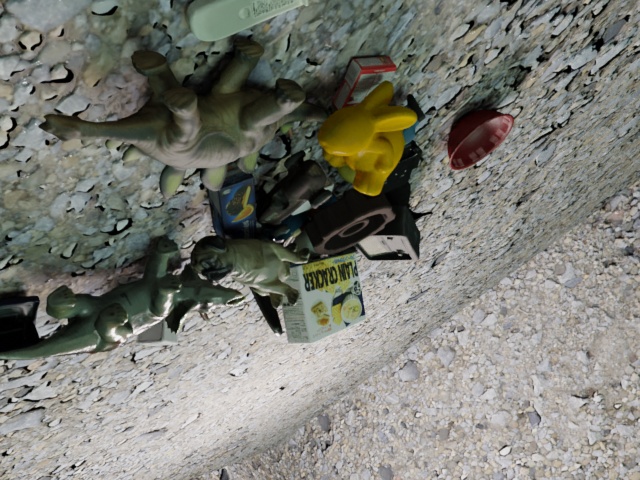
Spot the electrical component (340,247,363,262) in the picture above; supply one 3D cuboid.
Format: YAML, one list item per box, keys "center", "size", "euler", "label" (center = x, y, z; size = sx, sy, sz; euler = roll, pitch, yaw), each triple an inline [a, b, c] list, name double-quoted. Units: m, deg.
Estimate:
- center: [0.084, 0.024, 1.334]
  size: [0.119, 0.048, 0.074]
  euler: [-24, 155, -18]
  label: "electrical component"

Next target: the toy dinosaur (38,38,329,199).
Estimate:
- center: [-0.116, -0.154, 0.698]
  size: [0.471, 0.105, 0.198]
  euler: [-17, 160, -42]
  label: "toy dinosaur"

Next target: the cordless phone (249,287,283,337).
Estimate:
- center: [-0.108, 0.123, 1.124]
  size: [0.089, 0.184, 0.146]
  euler: [-25, 156, -3]
  label: "cordless phone"

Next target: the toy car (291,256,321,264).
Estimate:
- center: [-0.014, 0.094, 1.256]
  size: [0.109, 0.103, 0.161]
  euler: [-15, 162, 21]
  label: "toy car"

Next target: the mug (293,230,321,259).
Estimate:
- center: [-0.002, -0.003, 1.151]
  size: [0.107, 0.081, 0.109]
  euler: [-33, 160, 27]
  label: "mug"

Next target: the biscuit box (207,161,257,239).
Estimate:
- center: [-0.145, -0.055, 0.894]
  size: [0.063, 0.059, 0.202]
  euler: [-24, 155, -18]
  label: "biscuit box"

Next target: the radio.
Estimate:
- center: [0.145, -0.010, 1.189]
  size: [0.131, 0.073, 0.229]
  euler: [0, 166, 18]
  label: "radio"

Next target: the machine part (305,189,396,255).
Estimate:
- center: [0.056, -0.035, 1.006]
  size: [0.179, 0.056, 0.179]
  euler: [-25, 163, -8]
  label: "machine part"

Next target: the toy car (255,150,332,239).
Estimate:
- center: [-0.059, -0.067, 0.887]
  size: [0.053, 0.089, 0.202]
  euler: [-36, -178, -42]
  label: "toy car"

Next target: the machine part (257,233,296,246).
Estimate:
- center: [-0.099, -0.003, 1.081]
  size: [0.139, 0.039, 0.084]
  euler: [-14, 159, -38]
  label: "machine part"

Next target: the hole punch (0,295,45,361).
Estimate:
- center: [-0.500, 0.142, 0.841]
  size: [0.142, 0.092, 0.116]
  euler: [-12, 178, -42]
  label: "hole punch"

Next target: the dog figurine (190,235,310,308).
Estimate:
- center: [-0.137, 0.038, 0.929]
  size: [0.190, 0.121, 0.172]
  euler: [16, 162, -21]
  label: "dog figurine"

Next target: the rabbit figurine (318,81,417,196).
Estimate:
- center: [0.068, -0.153, 0.811]
  size: [0.162, 0.122, 0.173]
  euler: [-39, 159, 23]
  label: "rabbit figurine"

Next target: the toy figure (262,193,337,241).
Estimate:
- center: [-0.037, -0.050, 1.033]
  size: [0.154, 0.064, 0.058]
  euler: [-27, -169, -20]
  label: "toy figure"

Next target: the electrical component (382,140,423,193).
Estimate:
- center: [0.134, -0.149, 1.053]
  size: [0.115, 0.058, 0.134]
  euler: [-27, 156, -15]
  label: "electrical component"

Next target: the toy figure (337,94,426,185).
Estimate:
- center: [0.103, -0.170, 0.933]
  size: [0.180, 0.089, 0.082]
  euler: [-35, 150, 15]
  label: "toy figure"

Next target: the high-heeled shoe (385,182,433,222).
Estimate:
- center: [0.150, -0.076, 1.234]
  size: [0.145, 0.086, 0.248]
  euler: [-12, 154, 42]
  label: "high-heeled shoe"

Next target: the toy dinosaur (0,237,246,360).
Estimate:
- center: [-0.329, 0.125, 0.903]
  size: [0.405, 0.131, 0.192]
  euler: [-22, 150, -33]
  label: "toy dinosaur"
